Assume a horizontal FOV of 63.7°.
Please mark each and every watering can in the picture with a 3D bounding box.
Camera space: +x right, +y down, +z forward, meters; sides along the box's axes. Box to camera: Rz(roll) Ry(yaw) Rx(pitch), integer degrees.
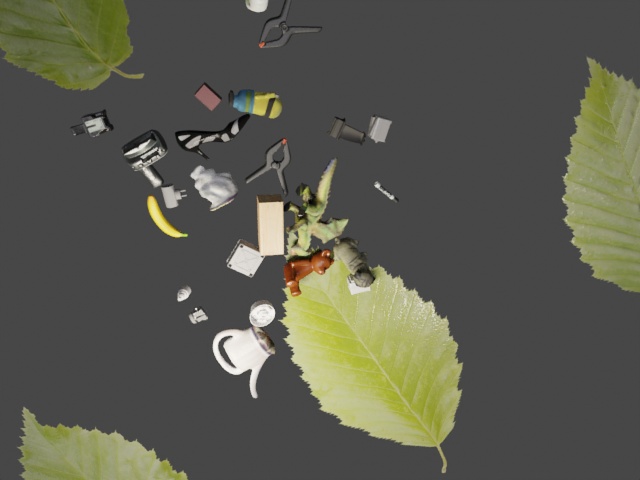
[{"bbox_3d":[-0.280,0.477,2.088,0.224,0.105,0.343,-31,113,3],"label":"watering can"}]

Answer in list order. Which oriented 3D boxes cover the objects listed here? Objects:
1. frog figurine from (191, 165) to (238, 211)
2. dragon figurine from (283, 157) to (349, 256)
[{"bbox_3d":[-0.366,-0.198,1.797,0.139,0.122,0.158,-38,108,-30],"label":"frog figurine"},{"bbox_3d":[0.006,-0.097,1.931,0.240,0.124,0.407,30,106,-38],"label":"dragon figurine"}]
